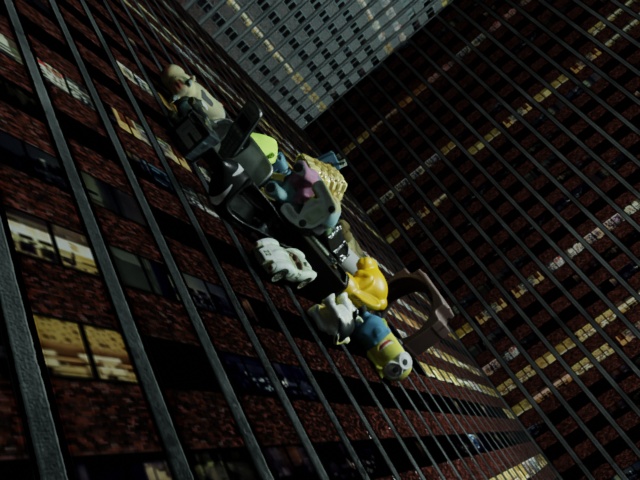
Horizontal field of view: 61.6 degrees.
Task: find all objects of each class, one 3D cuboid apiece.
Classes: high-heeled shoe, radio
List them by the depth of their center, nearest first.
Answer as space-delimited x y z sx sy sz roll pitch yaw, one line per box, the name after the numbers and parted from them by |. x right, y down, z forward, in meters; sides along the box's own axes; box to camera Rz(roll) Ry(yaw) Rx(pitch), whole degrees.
-0.121 -0.058 1.003 0.145 0.086 0.248 33 -13 12 | high-heeled shoe
-0.031 0.030 1.196 0.229 0.073 0.131 51 10 1 | radio

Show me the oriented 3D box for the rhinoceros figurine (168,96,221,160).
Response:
-0.268 -0.256 1.179 0.112 0.073 0.190 37 18 -51 | rhinoceros figurine

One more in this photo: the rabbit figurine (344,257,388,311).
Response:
0.082 0.126 1.329 0.173 0.122 0.162 20 39 -45 | rabbit figurine

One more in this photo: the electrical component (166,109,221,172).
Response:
-0.241 -0.190 1.066 0.119 0.075 0.047 57 10 16 | electrical component

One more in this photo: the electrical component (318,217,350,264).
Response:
-0.003 -0.004 1.303 0.134 0.058 0.114 8 -53 44 | electrical component

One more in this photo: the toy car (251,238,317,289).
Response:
-0.067 0.045 1.034 0.073 0.056 0.201 55 10 22 | toy car

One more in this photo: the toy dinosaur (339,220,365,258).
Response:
0.055 0.005 1.611 0.471 0.105 0.198 61 3 3 | toy dinosaur

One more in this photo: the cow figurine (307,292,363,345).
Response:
0.043 0.159 1.078 0.098 0.068 0.167 59 15 14 | cow figurine

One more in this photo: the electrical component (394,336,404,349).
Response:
0.169 0.260 1.281 0.021 0.063 0.094 39 13 -47 | electrical component

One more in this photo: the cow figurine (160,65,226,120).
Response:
-0.308 -0.342 1.302 0.194 0.085 0.127 43 6 -40 | cow figurine

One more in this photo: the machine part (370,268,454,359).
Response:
0.222 0.190 1.374 0.087 0.201 0.202 46 11 -41 | machine part

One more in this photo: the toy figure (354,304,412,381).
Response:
0.137 0.231 1.202 0.180 0.082 0.089 51 12 12 | toy figure

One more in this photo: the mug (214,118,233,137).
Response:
-0.222 -0.242 1.317 0.109 0.081 0.107 44 1 -8 | mug

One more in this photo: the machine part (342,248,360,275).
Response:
0.054 0.049 1.458 0.243 0.079 0.079 46 11 -9 | machine part

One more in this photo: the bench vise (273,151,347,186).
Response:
-0.046 -0.189 1.504 0.129 0.241 0.223 -106 171 -75 | bench vise

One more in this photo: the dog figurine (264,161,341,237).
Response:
-0.020 -0.083 1.163 0.191 0.108 0.219 50 7 12 | dog figurine

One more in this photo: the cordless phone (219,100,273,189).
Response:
-0.149 -0.201 1.173 0.089 0.184 0.146 -24 72 -44 | cordless phone

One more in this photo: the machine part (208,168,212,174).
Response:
-0.179 -0.109 1.134 0.139 0.039 0.084 49 6 -10 | machine part
